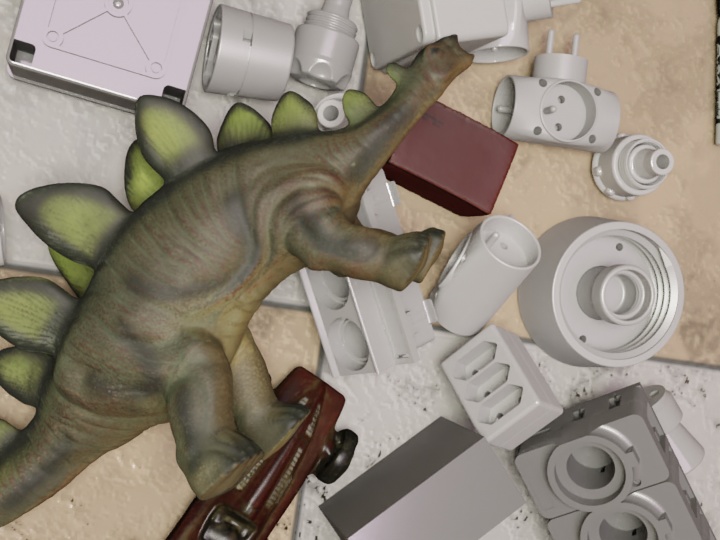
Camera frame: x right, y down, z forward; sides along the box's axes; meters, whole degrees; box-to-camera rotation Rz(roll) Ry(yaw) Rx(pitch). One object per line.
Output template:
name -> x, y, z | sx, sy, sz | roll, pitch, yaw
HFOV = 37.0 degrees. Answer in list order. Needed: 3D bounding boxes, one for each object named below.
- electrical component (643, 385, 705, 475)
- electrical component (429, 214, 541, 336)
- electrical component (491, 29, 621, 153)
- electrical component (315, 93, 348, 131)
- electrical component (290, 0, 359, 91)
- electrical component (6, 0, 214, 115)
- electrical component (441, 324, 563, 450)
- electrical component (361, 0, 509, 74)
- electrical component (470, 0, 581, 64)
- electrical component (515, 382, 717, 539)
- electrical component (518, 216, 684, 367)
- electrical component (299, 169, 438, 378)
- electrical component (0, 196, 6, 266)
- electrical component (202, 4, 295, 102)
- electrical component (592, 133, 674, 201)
electrical component -> 0.211, 0.115, 0.760 | 0.045, 0.045, 0.055 | -34, 99, -12
electrical component -> 0.086, -0.007, 0.715 | 0.044, 0.077, 0.079 | 31, 46, -2
electrical component -> 0.136, -0.124, 0.736 | 0.077, 0.044, 0.079 | 6, 90, -14
electrical component -> -0.012, -0.092, 0.686 | 0.048, 0.062, 0.048 | -1, 84, 10
electrical component -> -0.021, -0.150, 0.695 | 0.043, 0.043, 0.062 | 17, 86, -14
electrical component -> -0.148, -0.156, 0.656 | 0.109, 0.056, 0.108 | 15, 87, -14
electrical component -> 0.104, 0.082, 0.723 | 0.047, 0.065, 0.077 | -40, 146, 19
electrical component -> 0.041, -0.188, 0.678 | 0.056, 0.109, 0.108 | -11, 94, -17
electrical component -> 0.105, -0.182, 0.711 | 0.079, 0.043, 0.077 | -5, 86, 15
electrical component -> 0.178, 0.166, 0.724 | 0.089, 0.061, 0.150 | -24, 98, 21
electrical component -> 0.170, 0.016, 0.739 | 0.108, 0.060, 0.108 | 0, 91, -14
electrical component -> 0.000, 0.000, 0.690 | 0.063, 0.079, 0.121 | -23, 98, -42
electrical component -> -0.253, -0.040, 0.637 | 0.077, 0.043, 0.079 | -4, 92, -14
electrical component -> -0.070, -0.135, 0.678 | 0.047, 0.055, 0.055 | 9, 89, -18
electrical component -> 0.193, -0.072, 0.742 | 0.048, 0.062, 0.048 | 0, 92, -14
